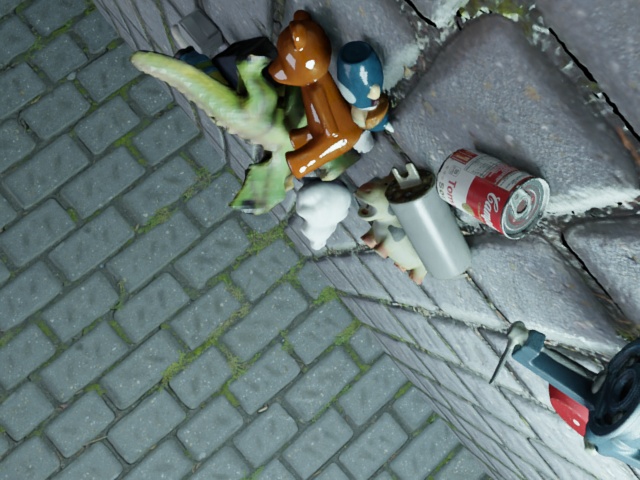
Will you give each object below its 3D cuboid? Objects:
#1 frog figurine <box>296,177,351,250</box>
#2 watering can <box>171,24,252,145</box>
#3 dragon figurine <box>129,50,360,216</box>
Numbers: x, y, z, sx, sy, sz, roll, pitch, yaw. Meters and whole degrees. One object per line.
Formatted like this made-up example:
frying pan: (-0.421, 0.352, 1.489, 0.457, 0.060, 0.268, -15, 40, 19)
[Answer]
frog figurine: (0.003, -0.058, 1.149, 0.122, 0.160, 0.137, 2, 176, 38)
watering can: (-0.240, -0.364, 1.279, 0.227, 0.104, 0.341, 39, 167, 46)
dragon figurine: (-0.097, -0.158, 0.820, 0.122, 0.412, 0.241, 11, 104, 51)
